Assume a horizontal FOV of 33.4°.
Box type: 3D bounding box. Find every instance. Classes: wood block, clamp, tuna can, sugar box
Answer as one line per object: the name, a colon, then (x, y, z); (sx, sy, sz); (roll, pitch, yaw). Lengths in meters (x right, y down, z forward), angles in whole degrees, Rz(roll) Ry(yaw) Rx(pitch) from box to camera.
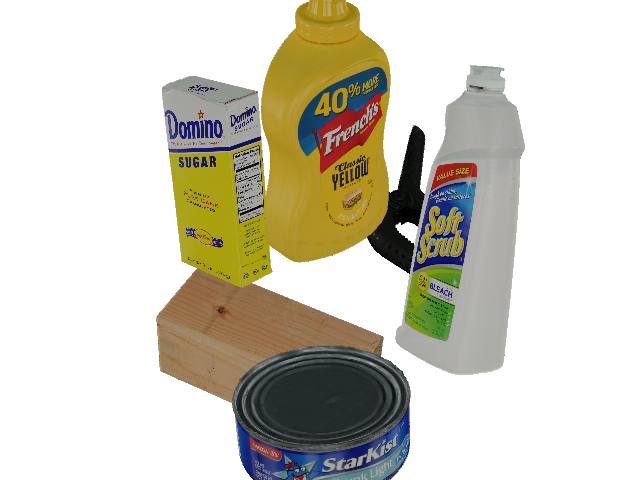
wood block: (-0.051, 0.114, 1.069); (0.206, 0.090, 0.090); (21, 47, 17)
clamp: (0.070, -0.038, 1.146); (0.164, 0.210, 0.036); (-9, -36, -18)
tuna can: (0.001, 0.087, 0.518); (0.086, 0.034, 0.086); (-3, 26, 1)
sugar box: (-0.094, -0.054, 0.966); (0.093, 0.176, 0.048); (19, 35, 42)

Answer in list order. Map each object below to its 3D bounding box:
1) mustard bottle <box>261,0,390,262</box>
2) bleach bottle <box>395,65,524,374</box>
mustard bottle: (0.005, -0.083, 0.713); (0.096, 0.192, 0.058); (-26, 43, -30)
bleach bottle: (0.121, -0.020, 0.897); (0.068, 0.251, 0.103); (-4, 16, -30)
